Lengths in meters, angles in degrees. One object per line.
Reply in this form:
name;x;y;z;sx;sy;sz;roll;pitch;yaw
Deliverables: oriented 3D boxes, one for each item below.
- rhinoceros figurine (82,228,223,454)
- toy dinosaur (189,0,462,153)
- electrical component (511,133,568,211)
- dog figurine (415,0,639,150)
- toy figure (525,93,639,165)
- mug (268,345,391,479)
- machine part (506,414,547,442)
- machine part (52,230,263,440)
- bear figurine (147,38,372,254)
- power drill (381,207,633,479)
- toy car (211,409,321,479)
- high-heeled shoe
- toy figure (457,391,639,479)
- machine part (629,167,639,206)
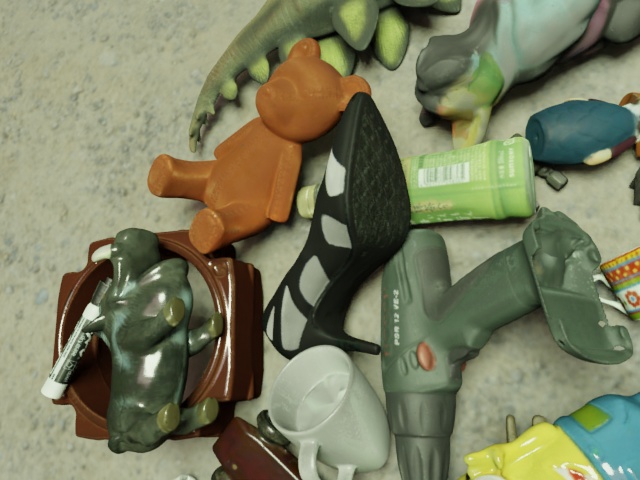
rhinoceros figurine;-0.147;0.082;0.464;0.112;0.073;0.190;-13;75;24
toy dinosaur;0.023;-0.274;0.573;0.471;0.105;0.198;-32;74;14
electrical component;0.184;-0.070;0.516;0.063;0.021;0.094;-43;68;2
dog figurine;0.189;-0.175;0.501;0.219;0.191;0.109;-56;45;28
toy figure;0.265;-0.102;0.476;0.155;0.058;0.064;-8;95;0
mug;0.018;0.161;0.453;0.081;0.107;0.110;-24;36;23
machine part;0.161;0.261;0.412;0.079;0.079;0.243;-2;77;16
machine part;-0.164;0.095;0.545;0.201;0.087;0.201;-5;77;15
bear figurine;-0.054;-0.094;0.509;0.120;0.132;0.195;49;120;22
power drill;0.126;0.083;0.424;0.086;0.207;0.232;8;63;-25
toy car;-0.011;0.239;0.481;0.202;0.053;0.089;38;100;17
high-heeled shoe;-0.001;-0.001;0.487;0.145;0.086;0.248;9;102;43
toy figure;0.170;0.159;0.352;0.180;0.089;0.082;-30;48;-3
machine part;0.344;-0.043;0.454;0.139;0.039;0.084;0;82;15
